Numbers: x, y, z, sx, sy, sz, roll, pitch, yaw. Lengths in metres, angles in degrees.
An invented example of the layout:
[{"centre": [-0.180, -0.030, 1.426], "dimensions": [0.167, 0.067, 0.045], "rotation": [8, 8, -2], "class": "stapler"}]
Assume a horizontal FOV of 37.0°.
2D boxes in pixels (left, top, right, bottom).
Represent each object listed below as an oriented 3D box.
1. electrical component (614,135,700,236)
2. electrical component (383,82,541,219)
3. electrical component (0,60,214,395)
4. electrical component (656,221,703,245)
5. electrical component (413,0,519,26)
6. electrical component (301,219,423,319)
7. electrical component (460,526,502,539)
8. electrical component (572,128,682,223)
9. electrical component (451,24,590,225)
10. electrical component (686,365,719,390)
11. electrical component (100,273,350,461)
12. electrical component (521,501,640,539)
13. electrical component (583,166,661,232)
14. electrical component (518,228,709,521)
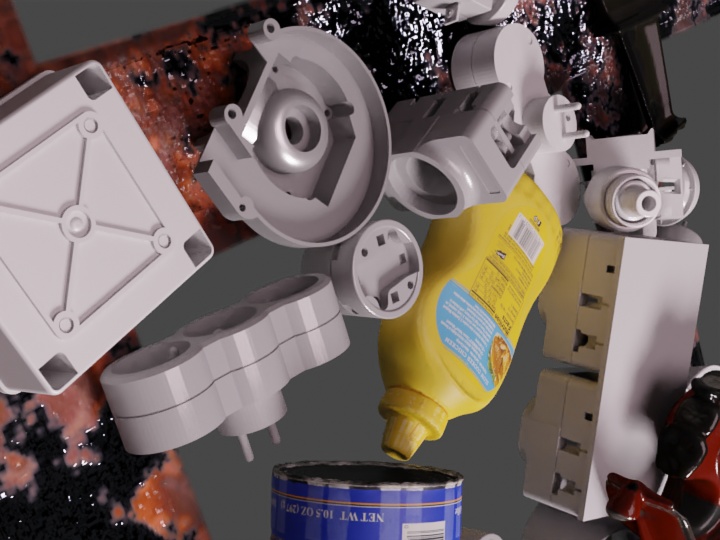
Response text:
[{"centre": [0.219, -0.062, 0.814], "dimensions": [0.057, 0.058, 0.078], "rotation": [-3, 91, -40], "class": "electrical component"}, {"centre": [0.050, -0.067, 0.630], "dimensions": [0.050, 0.089, 0.055], "rotation": [53, 56, -29], "class": "electrical component"}, {"centre": [-0.138, -0.019, 0.474], "dimensions": [0.108, 0.056, 0.108], "rotation": [-46, 118, -34], "class": "electrical component"}, {"centre": [0.240, 0.000, 0.842], "dimensions": [0.040, 0.040, 0.078], "rotation": [45, 60, -33], "class": "electrical component"}, {"centre": [0.070, -0.185, 0.685], "dimensions": [0.055, 0.048, 0.066], "rotation": [16, 77, -34], "class": "electrical component"}, {"centre": [0.000, 0.000, 0.610], "dimensions": [0.055, 0.047, 0.055], "rotation": [2, 87, -43], "class": "electrical component"}, {"centre": [0.055, 0.170, 0.643], "dimensions": [0.044, 0.065, 0.044], "rotation": [1, 88, -44], "class": "electrical component"}, {"centre": [0.186, -0.066, 0.759], "dimensions": [0.042, 0.081, 0.063], "rotation": [-17, 103, -72], "class": "electrical component"}, {"centre": [0.117, -0.094, 0.706], "dimensions": [0.052, 0.074, 0.138], "rotation": [-35, 112, -39], "class": "electrical component"}, {"centre": [0.242, 0.121, 0.823], "dimensions": [0.099, 0.064, 0.099], "rotation": [2, 87, -43], "class": "electrical component"}, {"centre": [-0.060, 0.060, 0.547], "dimensions": [0.138, 0.052, 0.073], "rotation": [-28, 108, -40], "class": "electrical component"}, {"centre": [0.156, 0.212, 0.755], "dimensions": [0.099, 0.064, 0.099], "rotation": [-12, 110, -38], "class": "electrical component"}, {"centre": [0.176, -0.046, 0.705], "dimensions": [0.043, 0.062, 0.043], "rotation": [-1, 98, -10], "class": "electrical component"}, {"centre": [0.174, 0.068, 0.745], "dimensions": [0.105, 0.060, 0.186], "rotation": [2, 97, -43], "class": "electrical component"}]
